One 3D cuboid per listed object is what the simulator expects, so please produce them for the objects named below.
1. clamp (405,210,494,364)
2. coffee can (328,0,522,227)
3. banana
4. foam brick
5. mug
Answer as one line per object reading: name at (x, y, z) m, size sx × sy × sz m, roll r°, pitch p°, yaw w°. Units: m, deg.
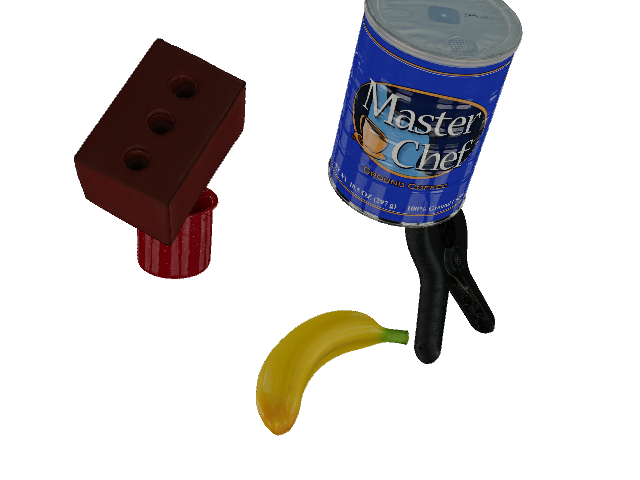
clamp at (0.109, 0.028, 0.985) m, size 0.039 × 0.171 × 0.120 m, roll -11°, pitch 13°, yaw 35°
coffee can at (0.067, -0.094, 0.724) m, size 0.102 × 0.140 × 0.103 m, roll 7°, pitch 42°, yaw -7°
banana at (-0.003, 0.093, 0.839) m, size 0.070 × 0.037 × 0.197 m, roll 11°, pitch 23°, yaw 31°
foam brick at (-0.078, -0.048, 0.529) m, size 0.053 × 0.078 × 0.051 m, roll 27°, pitch -20°, yaw 5°
mug at (-0.168, -0.015, 1.183) m, size 0.093 × 0.081 × 0.117 m, roll -16°, pitch 34°, yaw -35°
